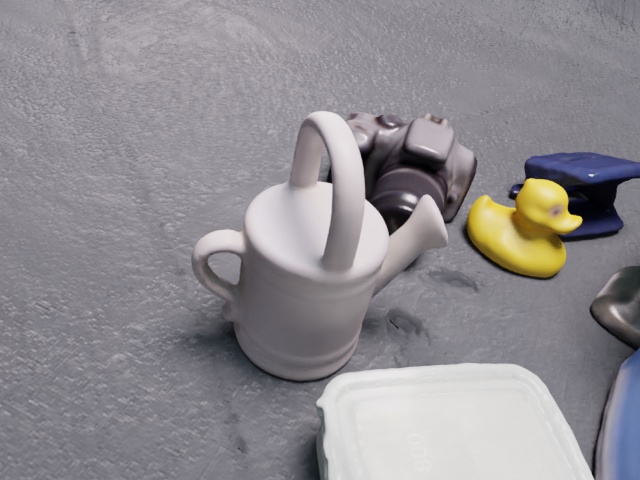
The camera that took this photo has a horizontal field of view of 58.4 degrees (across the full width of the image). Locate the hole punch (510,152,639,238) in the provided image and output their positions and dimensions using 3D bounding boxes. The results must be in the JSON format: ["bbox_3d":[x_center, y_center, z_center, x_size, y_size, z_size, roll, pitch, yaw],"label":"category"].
[{"bbox_3d":[0.282,-0.066,0.620,0.109,0.091,0.101,-8,46,-21],"label":"hole punch"}]

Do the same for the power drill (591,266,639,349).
[{"bbox_3d":[0.318,-0.004,0.475,0.075,0.208,0.230,36,47,24],"label":"power drill"}]

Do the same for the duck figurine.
[{"bbox_3d":[0.200,-0.022,0.556,0.104,0.086,0.078,30,45,18],"label":"duck figurine"}]

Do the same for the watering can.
[{"bbox_3d":[0.003,0.000,0.401,0.173,0.194,0.100,-21,52,-32],"label":"watering can"}]

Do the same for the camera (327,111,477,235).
[{"bbox_3d":[0.074,-0.059,0.552,0.143,0.101,0.137,19,42,6],"label":"camera"}]

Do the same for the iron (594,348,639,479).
[{"bbox_3d":[0.261,0.135,0.360,0.118,0.141,0.259,28,44,16],"label":"iron"}]
